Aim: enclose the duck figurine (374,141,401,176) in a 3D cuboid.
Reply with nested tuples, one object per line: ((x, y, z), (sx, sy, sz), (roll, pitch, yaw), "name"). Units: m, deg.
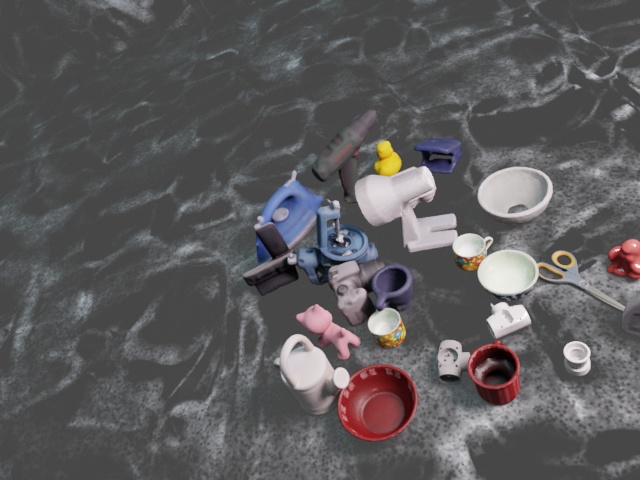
((0.183, -0.233, 1.610), (0.077, 0.086, 0.104), (-3, 48, 23), "duck figurine")

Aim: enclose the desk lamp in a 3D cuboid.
((0.206, -0.077, 1.356), (0.203, 0.214, 0.118), (-10, 45, 17), "desk lamp")

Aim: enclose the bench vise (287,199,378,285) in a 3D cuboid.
((0.017, 0.012, 1.356), (0.207, 0.220, 0.121), (-29, 43, -3), "bench vise")

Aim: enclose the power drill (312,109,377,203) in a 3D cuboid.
((0.089, -0.211, 1.544), (0.230, 0.209, 0.075), (-40, 45, -15), "power drill")

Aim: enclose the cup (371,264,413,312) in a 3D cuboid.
((0.163, 0.126, 1.269), (0.091, 0.095, 0.118), (12, 55, 34), "cup")

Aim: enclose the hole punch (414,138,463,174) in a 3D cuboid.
((0.320, -0.245, 1.552), (0.108, 0.091, 0.101), (12, 55, 33), "hole punch")

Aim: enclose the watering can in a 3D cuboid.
((-0.021, 0.263, 1.151), (0.172, 0.195, 0.101), (-10, 46, 17), "watering can")

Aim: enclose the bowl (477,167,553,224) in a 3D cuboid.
((0.461, -0.092, 1.351), (0.167, 0.075, 0.167), (-13, 45, 14), "bowl")

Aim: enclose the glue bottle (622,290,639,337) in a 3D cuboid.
((0.584, 0.115, 1.020), (0.077, 0.174, 0.037), (16, 58, 36), "glue bottle")

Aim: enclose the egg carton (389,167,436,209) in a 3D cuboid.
((0.224, -0.128, 1.502), (0.150, 0.070, 0.107), (-23, 43, 3), "egg carton")

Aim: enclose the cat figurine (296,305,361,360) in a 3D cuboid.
((0.014, 0.191, 1.260), (0.127, 0.118, 0.067), (21, 60, 38), "cat figurine")

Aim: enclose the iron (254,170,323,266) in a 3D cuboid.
((-0.109, -0.061, 1.543), (0.118, 0.142, 0.259), (17, 58, 37), "iron")

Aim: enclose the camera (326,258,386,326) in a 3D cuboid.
((0.095, 0.100, 1.321), (0.137, 0.101, 0.143), (-24, 43, 2), "camera")

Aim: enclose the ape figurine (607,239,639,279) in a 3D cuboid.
((0.618, 0.033, 1.142), (0.076, 0.092, 0.077), (-19, 44, 8), "ape figurine")

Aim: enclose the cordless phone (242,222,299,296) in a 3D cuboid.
((-0.141, 0.038, 1.431), (0.147, 0.185, 0.094), (-29, 43, -3), "cordless phone")
